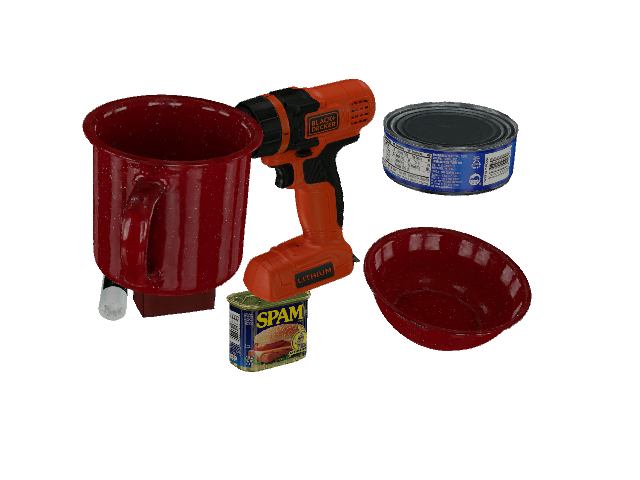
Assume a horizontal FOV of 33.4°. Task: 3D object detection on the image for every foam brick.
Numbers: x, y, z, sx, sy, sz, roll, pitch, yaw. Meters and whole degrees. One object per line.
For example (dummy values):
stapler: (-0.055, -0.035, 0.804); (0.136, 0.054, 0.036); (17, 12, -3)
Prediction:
foam brick: (-0.152, 0.042, 1.103); (0.078, 0.051, 0.053); (-6, 21, -20)

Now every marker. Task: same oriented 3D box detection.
marker: (-0.147, 0.011, 0.778); (0.020, 0.020, 0.121); (0, 38, -6)

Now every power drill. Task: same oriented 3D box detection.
power drill: (-0.032, -0.042, 0.946); (0.184, 0.188, 0.057); (-17, 34, -30)

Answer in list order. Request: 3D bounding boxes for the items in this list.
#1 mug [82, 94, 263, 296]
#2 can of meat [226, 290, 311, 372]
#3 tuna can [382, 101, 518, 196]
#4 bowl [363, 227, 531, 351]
mug: (-0.081, -0.018, 0.560); (0.093, 0.081, 0.117); (8, 28, 2)
can of meat: (-0.063, 0.105, 1.291); (0.101, 0.084, 0.058); (-9, 18, -37)
tuna can: (0.083, -0.060, 0.687); (0.086, 0.034, 0.086); (1, 26, 0)
bowl: (0.116, 0.056, 1.023); (0.162, 0.055, 0.162); (7, 36, -5)
